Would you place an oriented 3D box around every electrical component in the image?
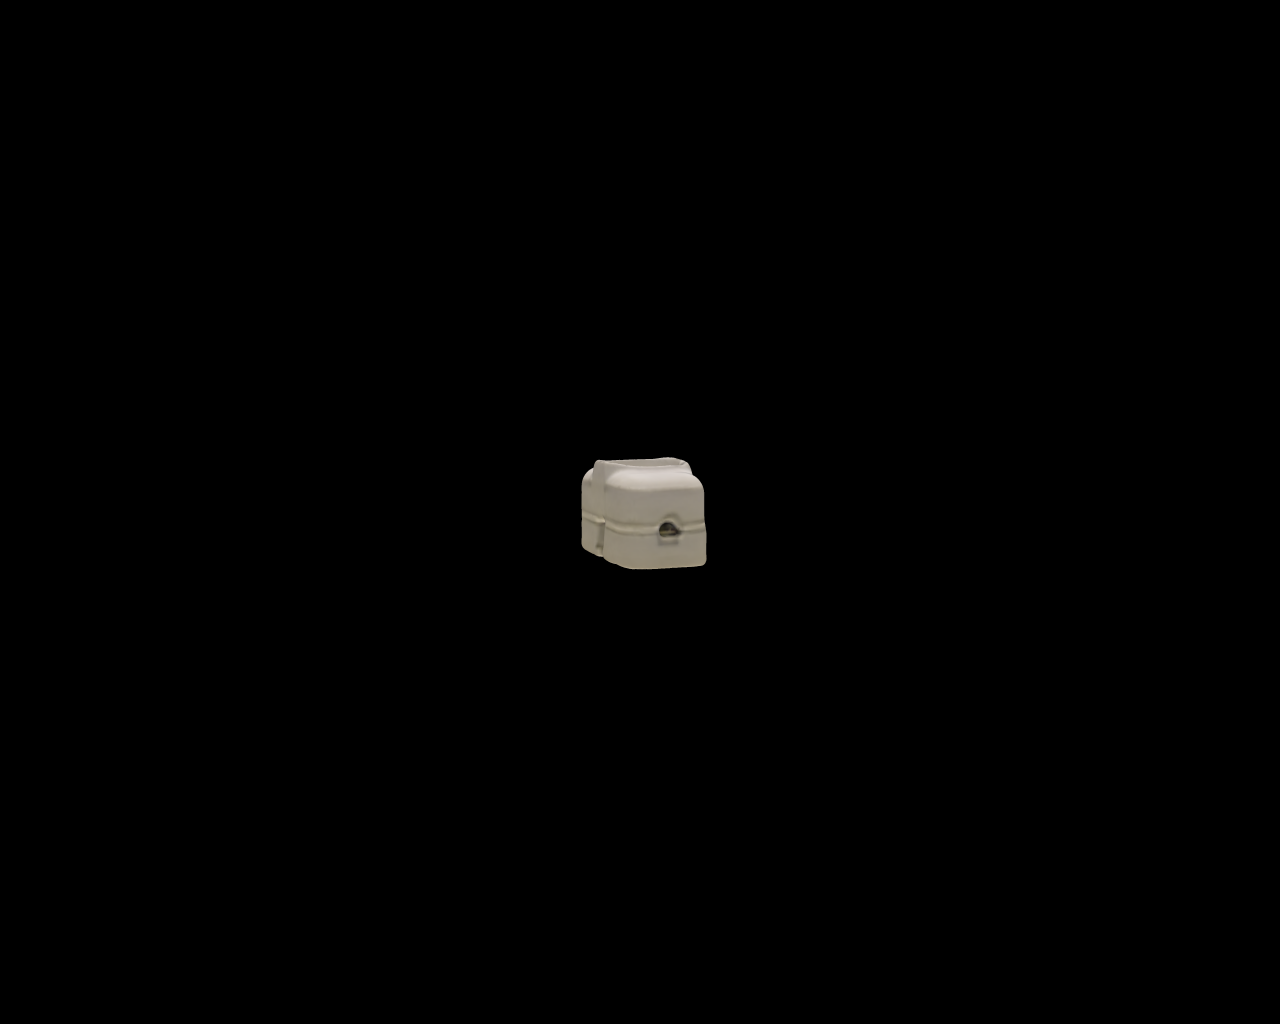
[{"bbox_3d":[0.001,-0.003,0.650,0.054,0.059,0.095,-3,8,-19],"label":"electrical component"}]
